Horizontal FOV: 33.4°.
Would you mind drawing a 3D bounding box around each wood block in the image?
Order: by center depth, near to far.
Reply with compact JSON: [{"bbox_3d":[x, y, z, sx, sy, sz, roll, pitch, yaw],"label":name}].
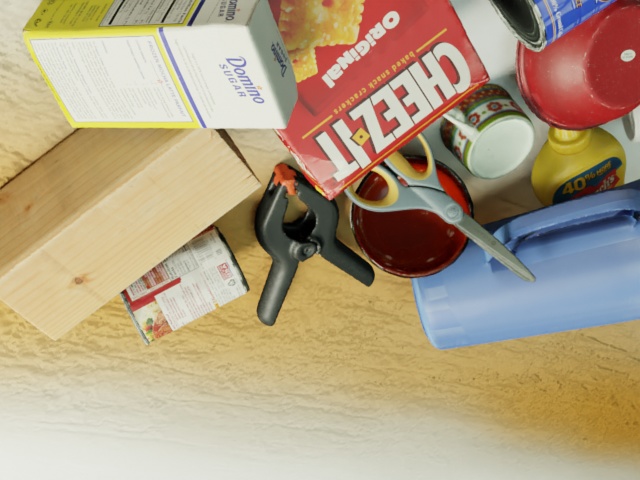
[{"bbox_3d":[-0.163,-0.029,0.834,0.206,0.090,0.090,-37,137,3],"label":"wood block"}]

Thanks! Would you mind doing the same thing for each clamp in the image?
[{"bbox_3d":[-0.006,0.001,0.987,0.120,0.039,0.171,-19,134,-18],"label":"clamp"}]

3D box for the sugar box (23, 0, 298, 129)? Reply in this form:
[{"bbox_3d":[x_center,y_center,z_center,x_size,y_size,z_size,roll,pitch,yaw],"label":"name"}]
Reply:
[{"bbox_3d":[-0.110,-0.124,0.744,0.176,0.048,0.093,1,140,20],"label":"sugar box"}]

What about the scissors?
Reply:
[{"bbox_3d":[0.097,-0.019,0.948,0.096,0.016,0.202,-35,91,-1],"label":"scissors"}]

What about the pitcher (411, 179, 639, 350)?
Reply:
[{"bbox_3d":[0.212,0.025,1.024,0.243,0.145,0.149,-14,105,12],"label":"pitcher"}]

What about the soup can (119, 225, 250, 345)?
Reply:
[{"bbox_3d":[-0.121,0.038,0.932,0.102,0.068,0.068,-27,136,-8],"label":"soup can"}]

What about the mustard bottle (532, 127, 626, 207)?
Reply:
[{"bbox_3d":[0.264,-0.060,1.076,0.096,0.058,0.191,-28,136,1],"label":"mustard bottle"}]

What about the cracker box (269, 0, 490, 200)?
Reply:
[{"bbox_3d":[0.009,-0.160,0.801,0.164,0.072,0.213,-37,122,0],"label":"cracker box"}]

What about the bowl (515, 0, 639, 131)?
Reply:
[{"bbox_3d":[0.257,-0.168,0.952,0.161,0.055,0.162,-9,115,-21],"label":"bowl"}]

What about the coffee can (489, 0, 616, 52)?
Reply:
[{"bbox_3d":[0.209,-0.233,0.862,0.140,0.103,0.102,-33,136,0],"label":"coffee can"}]
